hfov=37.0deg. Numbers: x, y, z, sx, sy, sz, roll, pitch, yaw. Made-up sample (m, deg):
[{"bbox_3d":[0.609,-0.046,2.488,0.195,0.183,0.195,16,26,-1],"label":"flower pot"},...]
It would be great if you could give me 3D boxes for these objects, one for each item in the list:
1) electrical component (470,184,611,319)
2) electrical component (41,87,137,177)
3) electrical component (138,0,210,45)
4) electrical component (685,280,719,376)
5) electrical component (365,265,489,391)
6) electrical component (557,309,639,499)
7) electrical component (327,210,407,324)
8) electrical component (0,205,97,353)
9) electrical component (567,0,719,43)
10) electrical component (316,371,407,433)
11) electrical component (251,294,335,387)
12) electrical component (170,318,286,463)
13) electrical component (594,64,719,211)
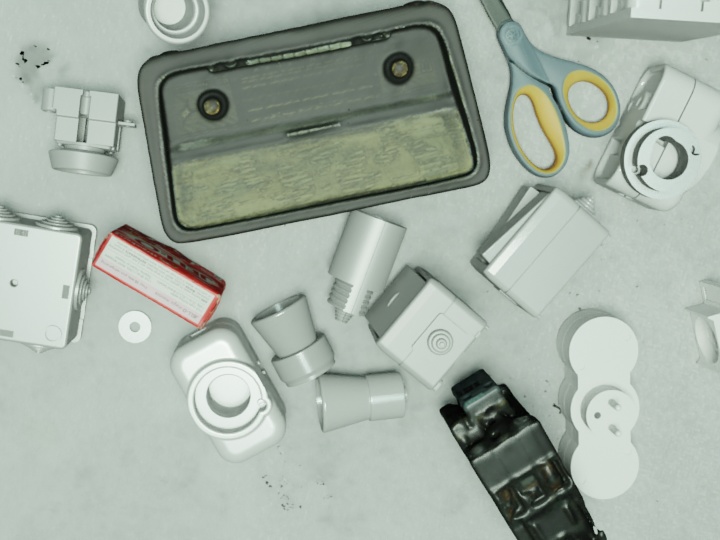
[{"bbox_3d":[0.131,-0.023,0.782,0.061,0.061,0.096,40,93,-8],"label":"electrical component"},{"bbox_3d":[-0.193,-0.096,0.759,0.066,0.048,0.055,6,89,-5],"label":"electrical component"},{"bbox_3d":[-0.131,-0.181,0.741,0.044,0.065,0.044,-6,109,-19],"label":"electrical component"},{"bbox_3d":[0.288,0.046,0.812,0.064,0.042,0.081,-15,98,-4],"label":"electrical component"},{"bbox_3d":[0.045,0.039,0.766,0.061,0.096,0.061,40,93,-7],"label":"electrical component"},{"bbox_3d":[0.181,0.102,0.795,0.052,0.073,0.138,-3,97,-4],"label":"electrical component"},{"bbox_3d":[0.000,0.000,0.785,0.043,0.043,0.081,20,95,-6],"label":"electrical component"},{"bbox_3d":[-0.241,0.006,0.766,0.100,0.048,0.099,10,97,-5],"label":"electrical component"},{"bbox_3d":[0.203,-0.191,0.722,0.089,0.150,0.061,2,98,-4],"label":"electrical component"},{"bbox_3d":[0.002,0.095,0.799,0.065,0.044,0.044,-5,97,-8],"label":"electrical component"},{"bbox_3d":[-0.048,0.052,0.787,0.045,0.045,0.055,-26,99,-1],"label":"electrical component"},{"bbox_3d":[-0.095,0.088,0.781,0.054,0.059,0.095,-29,98,0],"label":"electrical component"},{"bbox_3d":[0.222,-0.094,0.784,0.059,0.053,0.095,25,95,-7],"label":"electrical component"}]
